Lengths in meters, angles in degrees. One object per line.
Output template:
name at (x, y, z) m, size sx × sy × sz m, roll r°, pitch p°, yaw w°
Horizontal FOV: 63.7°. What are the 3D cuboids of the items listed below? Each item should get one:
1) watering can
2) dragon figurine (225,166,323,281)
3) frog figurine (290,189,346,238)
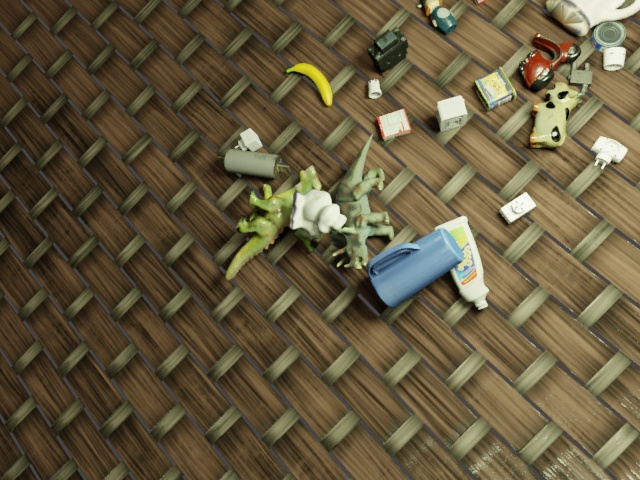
watering can at (0.752, -0.729, 1.496) m, size 0.224 × 0.353 × 0.102 m, roll -40°, pitch -29°, yaw 4°
dragon figurine at (-0.112, -0.038, 1.557) m, size 0.243 × 0.412 × 0.121 m, roll 18°, pitch -5°, yaw 7°
frog figurine at (0.004, -0.074, 1.472) m, size 0.159 × 0.139 × 0.121 m, roll 8°, pitch -19°, yaw 18°
